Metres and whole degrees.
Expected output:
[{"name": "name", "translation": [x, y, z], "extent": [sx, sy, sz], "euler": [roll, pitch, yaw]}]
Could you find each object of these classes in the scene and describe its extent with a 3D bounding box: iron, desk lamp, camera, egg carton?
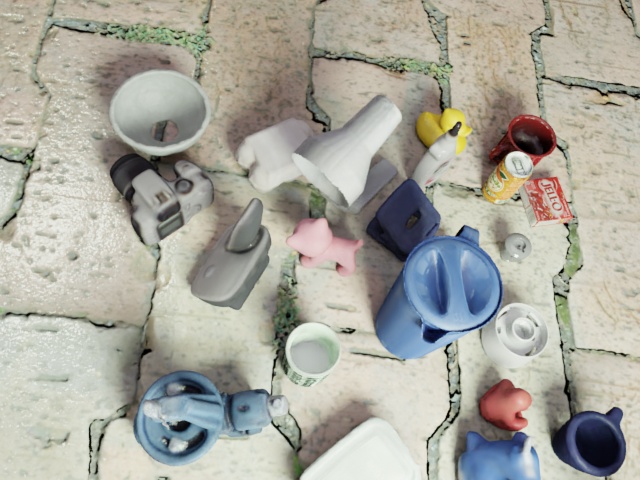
[{"name": "iron", "translation": [0.272, 0.395, 0.786], "extent": [0.119, 0.141, 0.258], "euler": [2, 67, -7]}, {"name": "desk lamp", "translation": [0.051, -0.131, 0.935], "extent": [0.118, 0.213, 0.203], "euler": [41, 68, 10]}, {"name": "camera", "translation": [-0.265, -0.089, 0.931], "extent": [0.143, 0.101, 0.136], "euler": [-39, 77, -21]}, {"name": "egg carton", "translation": [-0.068, -0.148, 1.003], "extent": [0.150, 0.069, 0.107], "euler": [-28, 74, -18]}]

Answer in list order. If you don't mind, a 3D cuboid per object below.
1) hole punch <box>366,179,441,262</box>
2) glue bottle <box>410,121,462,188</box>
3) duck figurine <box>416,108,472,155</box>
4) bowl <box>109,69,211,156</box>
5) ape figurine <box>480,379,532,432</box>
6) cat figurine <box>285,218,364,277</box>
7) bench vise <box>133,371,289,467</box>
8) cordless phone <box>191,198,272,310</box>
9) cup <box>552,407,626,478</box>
[{"name": "hole punch", "translation": [0.150, -0.034, 0.976], "extent": [0.101, 0.091, 0.109], "euler": [40, 67, 9]}, {"name": "glue bottle", "translation": [0.209, -0.152, 0.990], "extent": [0.078, 0.173, 0.037], "euler": [-36, 76, -20]}, {"name": "duck figurine", "translation": [0.235, -0.214, 1.067], "extent": [0.104, 0.086, 0.078], "euler": [34, 67, 7]}, {"name": "bowl", "translation": [-0.272, -0.209, 0.995], "extent": [0.167, 0.074, 0.167], "euler": [3, 67, -7]}, {"name": "ape figurine", "translation": [0.292, 0.250, 0.877], "extent": [0.076, 0.092, 0.078], "euler": [6, 66, -6]}, {"name": "cat figurine", "translation": [0.008, 0.003, 0.924], "extent": [0.128, 0.117, 0.067], "euler": [9, 66, -4]}, {"name": "bench vise", "translation": [-0.151, 0.215, 0.755], "extent": [0.208, 0.219, 0.121], "euler": [-22, 72, -16]}, {"name": "cordless phone", "translation": [-0.132, 0.018, 0.860], "extent": [0.094, 0.185, 0.148], "euler": [24, 66, 2]}, {"name": "cup", "translation": [0.404, 0.301, 0.871], "extent": [0.118, 0.095, 0.091], "euler": [-41, 78, -21]}]
